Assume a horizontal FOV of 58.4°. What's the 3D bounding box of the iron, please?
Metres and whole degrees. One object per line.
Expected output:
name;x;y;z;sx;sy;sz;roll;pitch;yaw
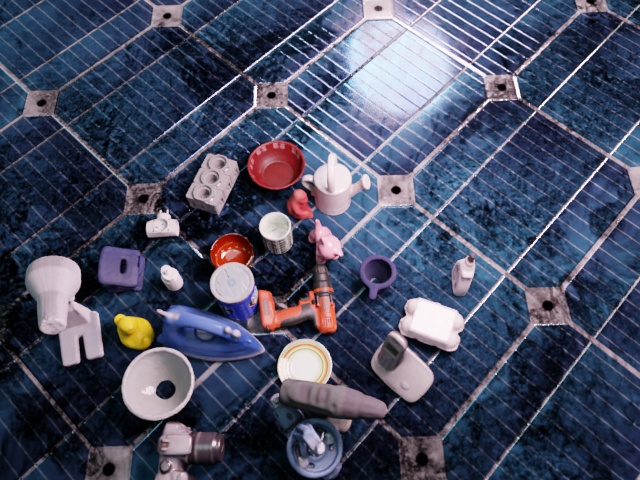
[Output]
iron;-0.261;0.215;1.357;0.258;0.141;0.119;11;65;7

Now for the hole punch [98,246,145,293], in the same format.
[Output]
hole punch;-0.504;0.072;1.460;0.101;0.091;0.108;-4;64;-1

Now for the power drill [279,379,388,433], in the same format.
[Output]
power drill;0.028;0.361;1.243;0.229;0.208;0.075;11;65;6

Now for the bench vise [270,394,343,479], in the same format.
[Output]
bench vise;-0.042;0.418;1.210;0.207;0.220;0.122;29;68;14

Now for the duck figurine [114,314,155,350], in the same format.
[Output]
duck figurine;-0.456;0.218;1.391;0.104;0.086;0.077;33;69;16

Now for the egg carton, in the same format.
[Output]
egg carton;0.271;0.205;1.392;0.150;0.069;0.107;18;66;10

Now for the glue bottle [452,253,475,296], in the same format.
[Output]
glue bottle;0.355;0.074;1.397;0.037;0.173;0.078;2;64;2

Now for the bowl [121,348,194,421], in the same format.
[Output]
bowl;-0.369;0.341;1.335;0.167;0.075;0.167;0;64;1

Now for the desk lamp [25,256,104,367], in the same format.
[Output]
desk lamp;-0.601;0.166;1.348;0.118;0.213;0.203;-17;65;-7

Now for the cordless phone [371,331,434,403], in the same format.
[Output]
cordless phone;0.191;0.280;1.292;0.147;0.185;0.094;39;71;18

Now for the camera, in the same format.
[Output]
camera;-0.283;0.473;1.254;0.137;0.101;0.143;-1;64;1

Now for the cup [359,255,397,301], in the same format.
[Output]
cup;0.139;0.107;1.428;0.091;0.095;0.118;11;65;7

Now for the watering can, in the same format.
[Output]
watering can;0.041;-0.155;1.503;0.173;0.194;0.101;-14;64;-5

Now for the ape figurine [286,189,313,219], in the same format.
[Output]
ape figurine;-0.054;-0.102;1.536;0.076;0.092;0.078;11;65;7

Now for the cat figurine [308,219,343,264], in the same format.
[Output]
cat figurine;0.013;0.005;1.468;0.067;0.118;0.127;-19;65;-8
